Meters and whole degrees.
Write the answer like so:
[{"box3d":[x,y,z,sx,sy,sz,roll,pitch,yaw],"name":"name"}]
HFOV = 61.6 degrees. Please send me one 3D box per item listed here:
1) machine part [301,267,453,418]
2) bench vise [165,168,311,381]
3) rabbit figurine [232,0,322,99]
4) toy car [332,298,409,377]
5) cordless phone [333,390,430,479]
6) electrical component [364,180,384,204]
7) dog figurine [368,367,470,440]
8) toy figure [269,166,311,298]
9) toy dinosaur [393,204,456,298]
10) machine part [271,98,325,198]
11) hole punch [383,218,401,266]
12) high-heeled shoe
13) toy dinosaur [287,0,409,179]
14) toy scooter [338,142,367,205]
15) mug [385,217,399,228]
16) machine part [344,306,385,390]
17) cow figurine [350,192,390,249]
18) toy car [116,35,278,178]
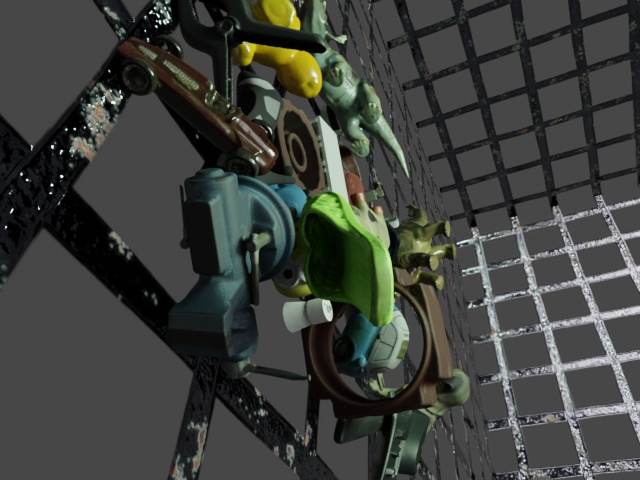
[{"box3d":[0.078,0.151,0.784,0.087,0.201,0.201,30,49,-61],"name":"machine part"},{"box3d":[-0.074,0.023,0.589,0.240,0.129,0.223,-43,119,-64],"name":"bench vise"},{"box3d":[-0.069,-0.295,0.850,0.173,0.122,0.162,42,10,-25],"name":"rabbit figurine"},{"box3d":[0.095,0.164,0.890,0.161,0.103,0.109,-62,156,-3],"name":"toy car"},{"box3d":[0.084,0.330,0.869,0.184,0.089,0.146,6,99,-46],"name":"cordless phone"},{"box3d":[0.096,-0.103,1.206,0.078,0.102,0.045,-144,-141,-80],"name":"electrical component"},{"box3d":[0.197,0.326,1.003,0.121,0.191,0.172,-78,149,-53],"name":"dog figurine"},{"box3d":[-0.041,-0.009,0.759,0.089,0.082,0.180,20,54,-69],"name":"toy figure"},{"box3d":[0.208,0.011,1.247,0.471,0.199,0.104,-48,130,-56],"name":"toy dinosaur"},{"box3d":[-0.051,-0.137,0.870,0.179,0.056,0.179,-15,90,-70],"name":"machine part"},{"box3d":[0.089,0.018,1.068,0.142,0.092,0.115,46,-42,46],"name":"hole punch"},{"box3d":[-0.119,-0.151,0.714,0.145,0.086,0.249,3,49,-38],"name":"high-heeled shoe"},{"box3d":[0.052,-0.302,1.085,0.404,0.131,0.192,48,33,-30],"name":"toy dinosaur"},{"box3d":[0.037,-0.142,1.092,0.135,0.075,0.184,46,31,-52],"name":"toy scooter"},{"box3d":[0.121,-0.032,1.207,0.107,0.110,0.080,-81,149,-76],"name":"mug"},{"box3d":[0.087,0.155,0.998,0.079,0.079,0.243,6,69,-70],"name":"machine part"},{"box3d":[0.060,-0.006,0.858,0.194,0.085,0.127,23,47,-67],"name":"cow figurine"},{"box3d":[-0.126,-0.147,0.586,0.202,0.053,0.089,42,37,-18],"name":"toy car"}]
